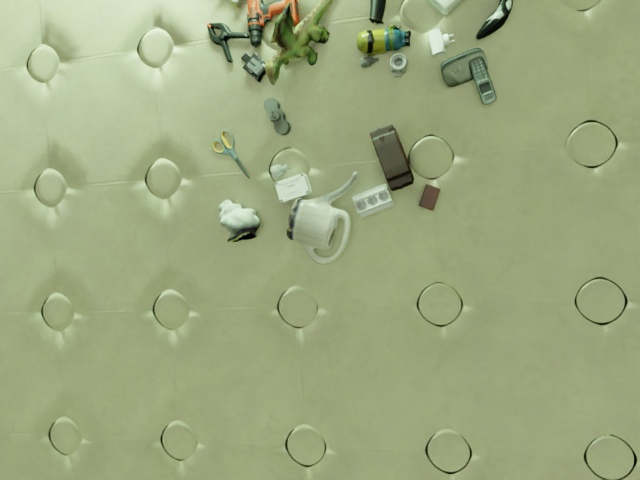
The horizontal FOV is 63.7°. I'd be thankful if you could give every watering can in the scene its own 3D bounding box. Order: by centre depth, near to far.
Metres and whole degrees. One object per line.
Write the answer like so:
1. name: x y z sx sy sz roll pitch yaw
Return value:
1. watering can: 0.005 -0.089 1.767 0.225 0.105 0.343 16 105 12

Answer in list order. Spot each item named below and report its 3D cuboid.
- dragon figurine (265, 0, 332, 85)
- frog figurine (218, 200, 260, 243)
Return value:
1. dragon figurine: -0.070 -0.705 1.721 0.123 0.243 0.407 29 99 14
2. frog figurine: -0.292 -0.081 1.841 0.138 0.121 0.161 -18 77 -20
